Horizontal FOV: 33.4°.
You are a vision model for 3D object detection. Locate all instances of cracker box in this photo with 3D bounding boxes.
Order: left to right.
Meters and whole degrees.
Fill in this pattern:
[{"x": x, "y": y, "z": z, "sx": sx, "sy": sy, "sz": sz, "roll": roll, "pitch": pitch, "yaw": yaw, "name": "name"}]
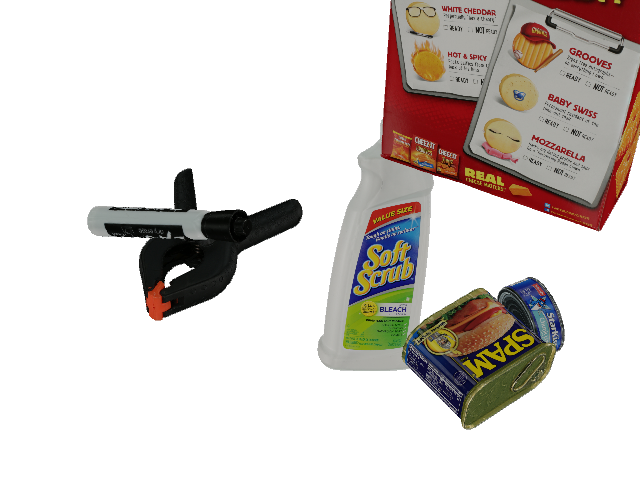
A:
[{"x": 0.129, "y": -0.128, "z": 0.676, "sx": 0.164, "sy": 0.214, "sz": 0.072, "roll": 21, "pitch": 45, "yaw": 21, "name": "cracker box"}]

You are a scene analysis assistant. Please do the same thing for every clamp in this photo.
[{"x": -0.106, "y": -0.002, "z": 0.896, "sx": 0.120, "sy": 0.039, "sz": 0.171, "roll": 19, "pitch": 41, "yaw": 26, "name": "clamp"}]

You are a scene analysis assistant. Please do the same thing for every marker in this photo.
[{"x": -0.089, "y": -0.010, "z": 0.627, "sx": 0.121, "sy": 0.020, "sz": 0.020, "roll": 3, "pitch": 2, "yaw": 36, "name": "marker"}]

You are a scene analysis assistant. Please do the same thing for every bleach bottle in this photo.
[{"x": 0.056, "y": 0.004, "z": 1.063, "sx": 0.102, "sy": 0.251, "sz": 0.068, "roll": 1, "pitch": 18, "yaw": -8, "name": "bleach bottle"}]

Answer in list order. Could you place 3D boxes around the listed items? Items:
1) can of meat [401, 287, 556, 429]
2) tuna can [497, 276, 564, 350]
[{"x": 0.132, "y": 0.096, "z": 0.900, "sx": 0.102, "sy": 0.057, "sz": 0.084, "roll": -27, "pitch": 52, "yaw": -26, "name": "can of meat"}, {"x": 0.225, "y": 0.085, "z": 1.152, "sx": 0.033, "sy": 0.086, "sz": 0.086, "roll": -19, "pitch": 5, "yaw": -14, "name": "tuna can"}]
